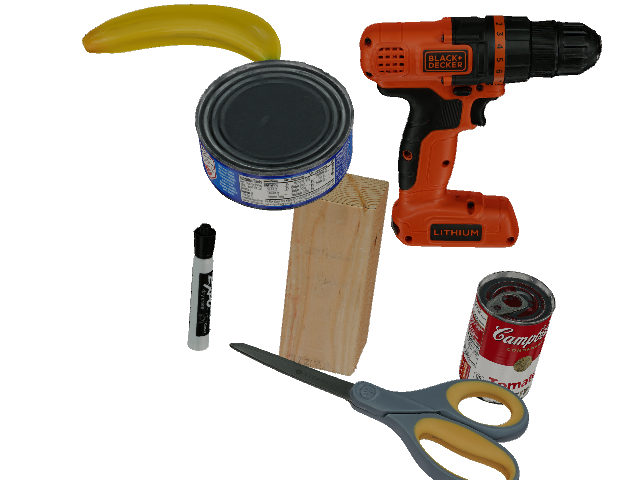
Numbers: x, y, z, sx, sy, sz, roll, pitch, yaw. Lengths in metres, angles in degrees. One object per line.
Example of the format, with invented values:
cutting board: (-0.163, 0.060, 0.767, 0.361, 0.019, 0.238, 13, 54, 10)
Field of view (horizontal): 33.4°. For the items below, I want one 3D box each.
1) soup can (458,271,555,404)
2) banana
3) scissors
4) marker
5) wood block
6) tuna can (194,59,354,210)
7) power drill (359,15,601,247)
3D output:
soup can: (0.164, 0.087, 0.949, 0.068, 0.102, 0.068, 4, 38, -3)
banana: (-0.116, -0.185, 0.957, 0.198, 0.037, 0.069, 11, 46, 17)
scissors: (0.047, 0.095, 0.686, 0.202, 0.016, 0.096, 31, 45, 26)
marker: (-0.103, 0.041, 0.926, 0.020, 0.121, 0.020, 5, 28, -3)
wood block: (0.014, 0.035, 1.200, 0.090, 0.206, 0.090, 12, 25, 10)
tuna can: (-0.024, -0.058, 0.586, 0.086, 0.086, 0.034, 0, -38, 1)
power drill: (0.125, -0.088, 0.854, 0.184, 0.188, 0.057, 1, 27, 7)
